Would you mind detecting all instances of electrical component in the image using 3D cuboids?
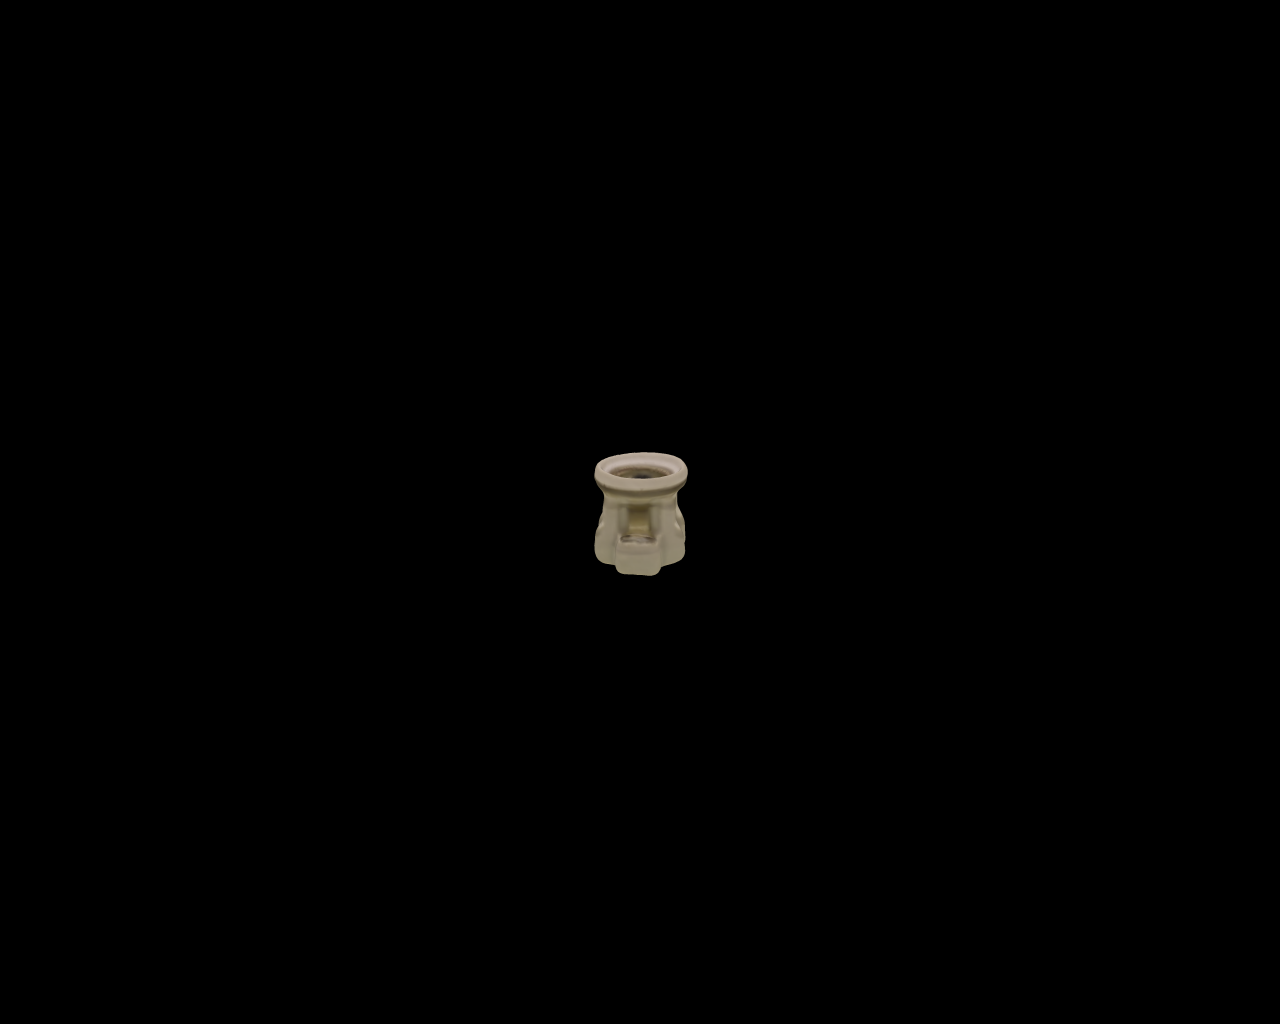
[{"bbox_3d":[0.001,-0.003,0.650,0.058,0.056,0.078,1,20,3],"label":"electrical component"}]
